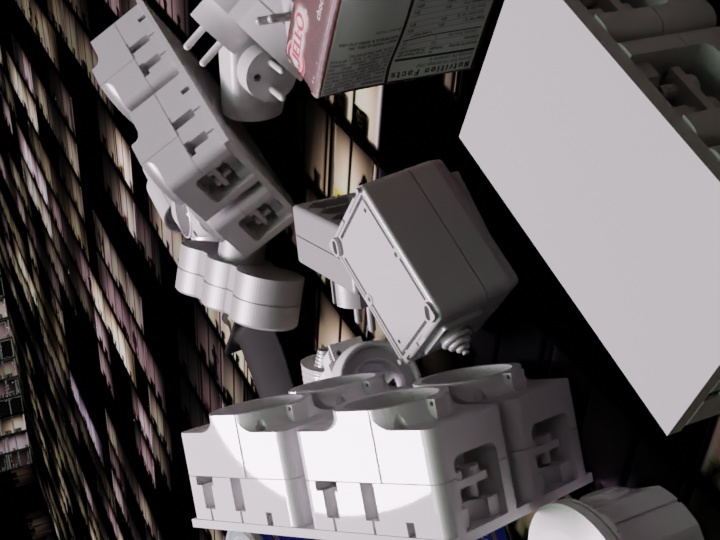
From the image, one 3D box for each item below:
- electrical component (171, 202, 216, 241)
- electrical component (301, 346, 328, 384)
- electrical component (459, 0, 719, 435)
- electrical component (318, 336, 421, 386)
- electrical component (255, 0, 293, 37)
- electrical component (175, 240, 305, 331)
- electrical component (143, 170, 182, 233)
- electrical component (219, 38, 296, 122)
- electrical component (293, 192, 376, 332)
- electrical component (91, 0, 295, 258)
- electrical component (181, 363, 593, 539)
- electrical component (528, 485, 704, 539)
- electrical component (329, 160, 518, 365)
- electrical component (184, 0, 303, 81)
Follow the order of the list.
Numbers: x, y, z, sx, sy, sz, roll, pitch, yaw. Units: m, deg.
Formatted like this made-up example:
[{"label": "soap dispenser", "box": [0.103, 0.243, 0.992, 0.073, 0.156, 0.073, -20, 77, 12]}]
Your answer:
[{"label": "electrical component", "box": [-0.129, -0.035, 0.926, 0.077, 0.044, 0.079, 10, 112, 65]}, {"label": "electrical component", "box": [-0.020, 0.093, 0.754, 0.043, 0.043, 0.081, 26, 126, 61]}, {"label": "electrical component", "box": [0.106, -0.034, 0.377, 0.150, 0.062, 0.089, 60, 152, 32]}, {"label": "electrical component", "box": [0.006, 0.077, 0.671, 0.057, 0.058, 0.078, 123, 129, -63]}, {"label": "electrical component", "box": [-0.018, -0.140, 0.581, 0.083, 0.076, 0.047, 18, 119, 63]}, {"label": "electrical component", "box": [-0.093, -0.007, 0.833, 0.138, 0.052, 0.073, 22, 106, 50]}, {"label": "electrical component", "box": [-0.177, -0.077, 1.014, 0.081, 0.043, 0.043, 56, 149, 39]}, {"label": "electrical component", "box": [-0.067, -0.138, 0.731, 0.079, 0.044, 0.077, 45, 142, 50]}, {"label": "electrical component", "box": [0.000, 0.000, 0.653, 0.083, 0.047, 0.075, 28, 128, 60]}, {"label": "electrical component", "box": [-0.127, -0.104, 0.801, 0.186, 0.060, 0.105, 56, -174, 38]}, {"label": "electrical component", "box": [0.006, 0.090, 0.546, 0.186, 0.105, 0.060, -10, 91, 46]}, {"label": "electrical component", "box": [0.113, 0.134, 0.468, 0.080, 0.051, 0.080, 44, 141, 51]}, {"label": "electrical component", "box": [0.038, 0.000, 0.559, 0.096, 0.061, 0.061, 59, 152, 18]}, {"label": "electrical component", "box": [-0.080, -0.160, 0.673, 0.138, 0.073, 0.052, 46, -172, 28]}]
